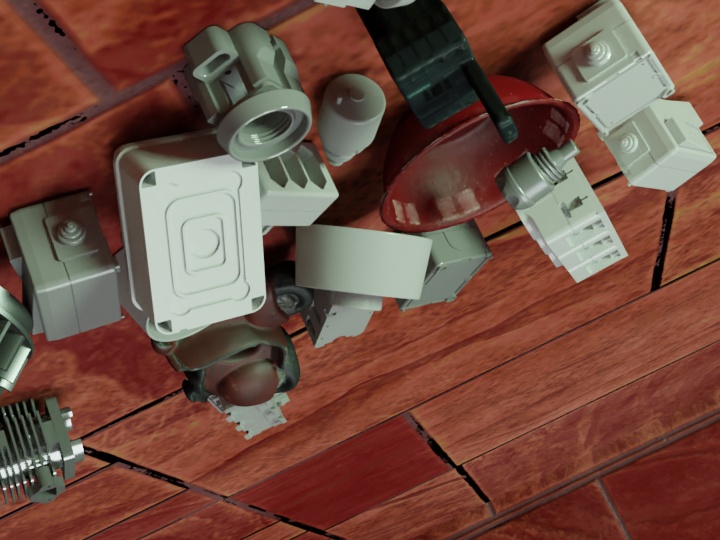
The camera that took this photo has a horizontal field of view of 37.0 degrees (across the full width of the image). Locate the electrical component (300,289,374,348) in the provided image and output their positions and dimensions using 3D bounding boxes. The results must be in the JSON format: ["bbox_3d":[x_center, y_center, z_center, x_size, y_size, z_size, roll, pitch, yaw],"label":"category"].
[{"bbox_3d":[-0.021,0.020,0.945,0.050,0.055,0.089,-16,157,-21],"label":"electrical component"}]

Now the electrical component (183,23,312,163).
[{"bbox_3d":[-0.062,-0.100,0.623,0.058,0.057,0.078,-33,157,20],"label":"electrical component"}]

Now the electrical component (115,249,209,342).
[{"bbox_3d":[-0.136,0.006,0.810,0.099,0.064,0.099,-33,156,-17],"label":"electrical component"}]

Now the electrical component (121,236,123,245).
[{"bbox_3d":[-0.142,-0.022,0.735,0.043,0.043,0.062,-13,157,-28],"label":"electrical component"}]

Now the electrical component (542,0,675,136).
[{"bbox_3d":[0.173,-0.148,0.762,0.062,0.061,0.096,-33,157,18],"label":"electrical component"}]

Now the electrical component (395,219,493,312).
[{"bbox_3d":[0.062,-0.009,0.960,0.062,0.061,0.096,-11,155,-32],"label":"electrical component"}]

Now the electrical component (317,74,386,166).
[{"bbox_3d":[-0.009,-0.095,0.714,0.040,0.040,0.078,-17,157,-21],"label":"electrical component"}]

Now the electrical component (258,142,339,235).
[{"bbox_3d":[-0.068,-0.049,0.747,0.066,0.047,0.077,-2,149,-45],"label":"electrical component"}]

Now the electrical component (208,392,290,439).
[{"bbox_3d":[-0.113,0.121,1.068,0.079,0.063,0.121,-24,158,-2],"label":"electrical component"}]

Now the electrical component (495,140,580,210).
[{"bbox_3d":[0.130,-0.071,0.775,0.061,0.035,0.035,-36,156,18],"label":"electrical component"}]

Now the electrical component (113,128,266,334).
[{"bbox_3d":[-0.107,-0.026,0.676,0.078,0.057,0.113,-15,120,-25],"label":"electrical component"}]

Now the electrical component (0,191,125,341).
[{"bbox_3d":[-0.193,-0.003,0.697,0.061,0.061,0.096,-18,157,-18],"label":"electrical component"}]

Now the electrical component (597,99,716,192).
[{"bbox_3d":[0.258,-0.112,0.934,0.096,0.061,0.061,1,147,-48],"label":"electrical component"}]

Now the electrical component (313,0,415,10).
[{"bbox_3d":[0.004,-0.164,0.564,0.055,0.048,0.066,2,146,-36],"label":"electrical component"}]

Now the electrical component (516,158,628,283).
[{"bbox_3d":[0.178,-0.052,0.948,0.062,0.089,0.150,-30,158,12],"label":"electrical component"}]

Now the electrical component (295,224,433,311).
[{"bbox_3d":[0.000,0.000,0.843,0.108,0.060,0.108,7,180,0],"label":"electrical component"}]
